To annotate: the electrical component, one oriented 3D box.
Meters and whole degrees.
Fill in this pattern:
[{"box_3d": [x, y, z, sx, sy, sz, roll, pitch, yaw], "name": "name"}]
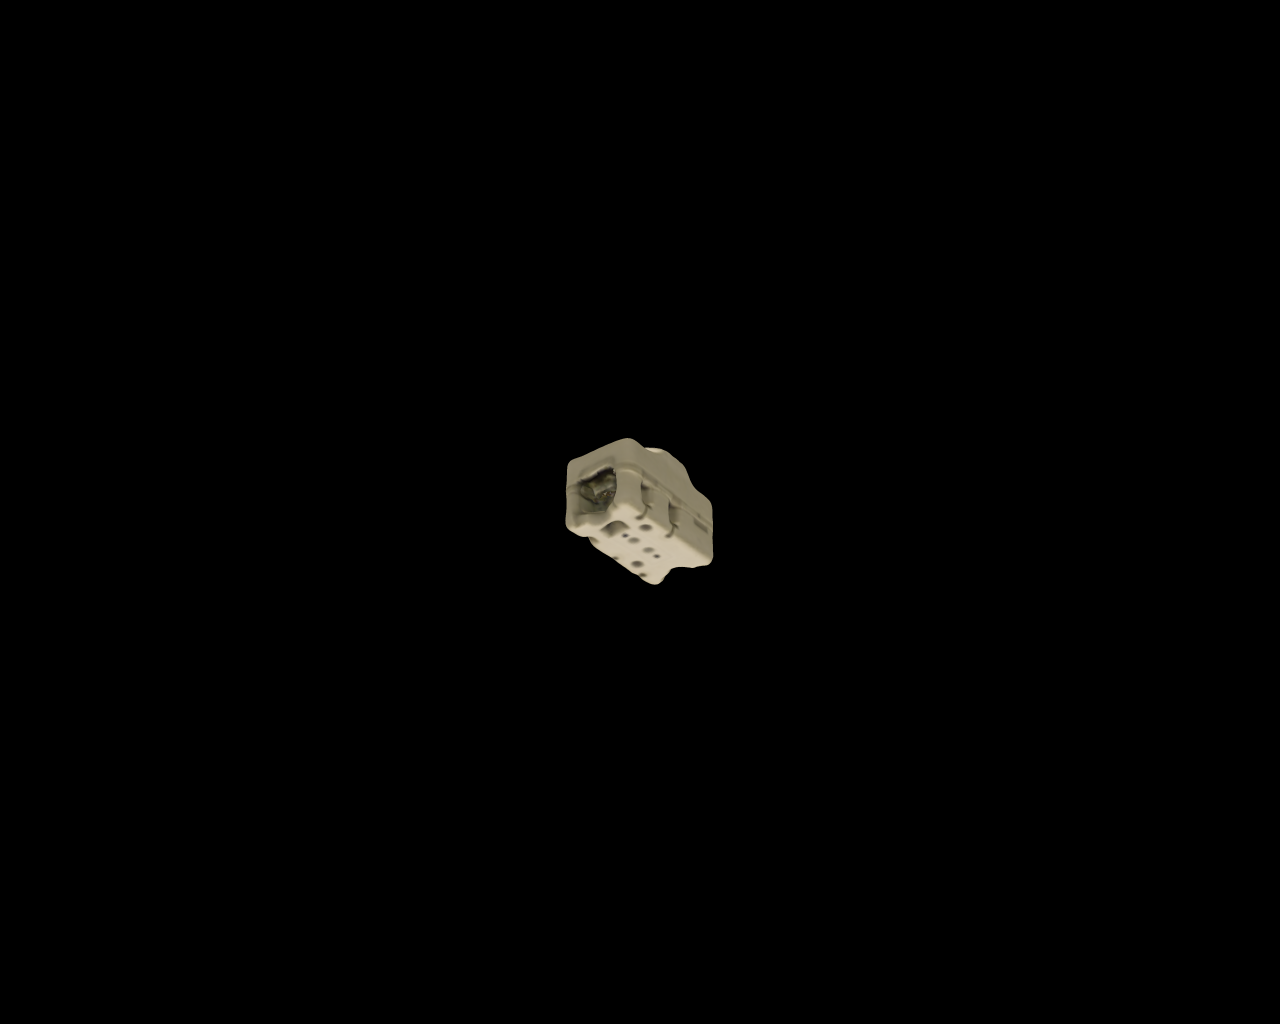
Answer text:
[{"box_3d": [0.001, -0.003, 0.650, 0.050, 0.056, 0.089, -22, -39, 30], "name": "electrical component"}]
